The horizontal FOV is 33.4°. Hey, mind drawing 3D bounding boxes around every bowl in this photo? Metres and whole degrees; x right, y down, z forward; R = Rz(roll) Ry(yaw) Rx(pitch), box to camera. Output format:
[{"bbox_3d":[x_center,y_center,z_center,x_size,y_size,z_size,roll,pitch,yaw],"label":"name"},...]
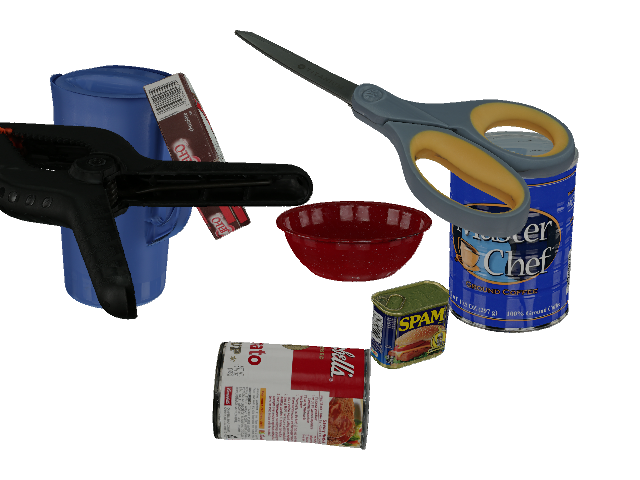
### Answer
[{"bbox_3d":[0.035,0.003,1.106,0.162,0.055,0.162,-1,16,0],"label":"bowl"}]

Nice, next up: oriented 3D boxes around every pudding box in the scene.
[{"bbox_3d":[-0.101,-0.070,0.880,0.039,0.113,0.090,-23,-37,-1],"label":"pudding box"}]

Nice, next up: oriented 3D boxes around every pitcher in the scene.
[{"bbox_3d":[-0.205,-0.053,1.111,0.145,0.243,0.149,0,22,-10],"label":"pitcher"}]

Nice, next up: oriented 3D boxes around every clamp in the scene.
[{"bbox_3d":[-0.121,-0.033,0.638,0.210,0.036,0.164,26,39,34],"label":"clamp"}]

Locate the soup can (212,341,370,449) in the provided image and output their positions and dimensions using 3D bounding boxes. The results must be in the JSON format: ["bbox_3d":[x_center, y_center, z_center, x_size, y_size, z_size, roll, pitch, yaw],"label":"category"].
[{"bbox_3d":[-0.019,0.105,0.725,0.102,0.068,0.068,3,0,1],"label":"soup can"}]

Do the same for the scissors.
[{"bbox_3d":[0.046,-0.072,0.545,0.096,0.016,0.202,-24,50,-23],"label":"scissors"}]

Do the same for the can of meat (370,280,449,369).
[{"bbox_3d":[0.112,0.106,1.340,0.101,0.084,0.058,-12,30,-27],"label":"can of meat"}]

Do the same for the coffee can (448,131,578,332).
[{"bbox_3d":[0.158,-0.009,0.885,0.103,0.140,0.103,-2,23,1],"label":"coffee can"}]
